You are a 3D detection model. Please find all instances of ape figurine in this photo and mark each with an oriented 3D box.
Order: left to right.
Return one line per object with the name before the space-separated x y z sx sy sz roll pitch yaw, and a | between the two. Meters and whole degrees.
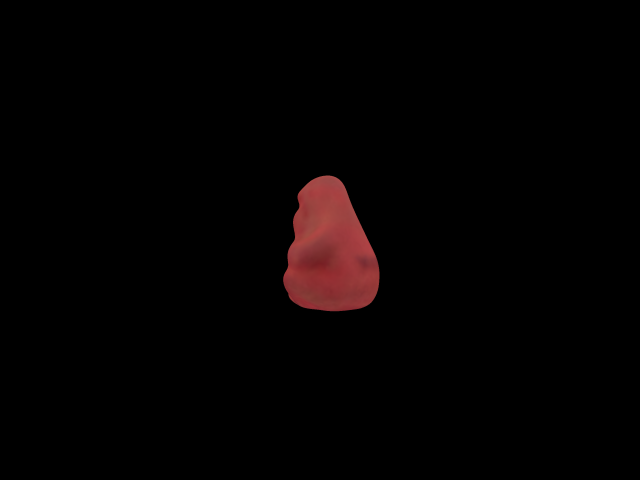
ape figurine | 0.004 0.001 0.400 0.075 0.092 0.078 1 2 35
